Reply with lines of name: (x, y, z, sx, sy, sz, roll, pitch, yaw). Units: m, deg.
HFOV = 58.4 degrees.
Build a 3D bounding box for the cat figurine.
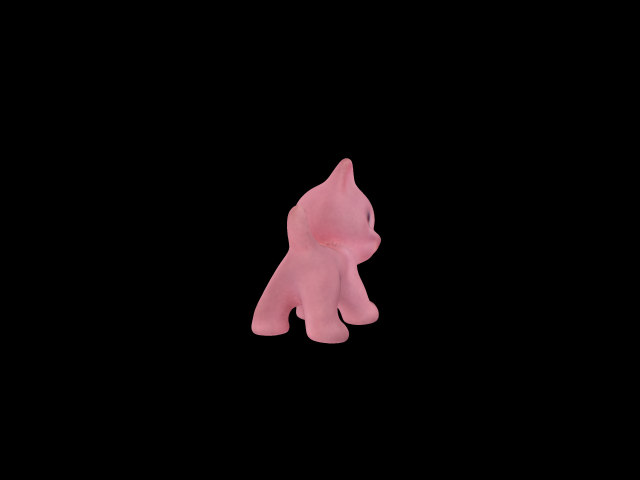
cat figurine: (0.004, 0.001, 0.400, 0.067, 0.118, 0.128, 1, 4, 20)
